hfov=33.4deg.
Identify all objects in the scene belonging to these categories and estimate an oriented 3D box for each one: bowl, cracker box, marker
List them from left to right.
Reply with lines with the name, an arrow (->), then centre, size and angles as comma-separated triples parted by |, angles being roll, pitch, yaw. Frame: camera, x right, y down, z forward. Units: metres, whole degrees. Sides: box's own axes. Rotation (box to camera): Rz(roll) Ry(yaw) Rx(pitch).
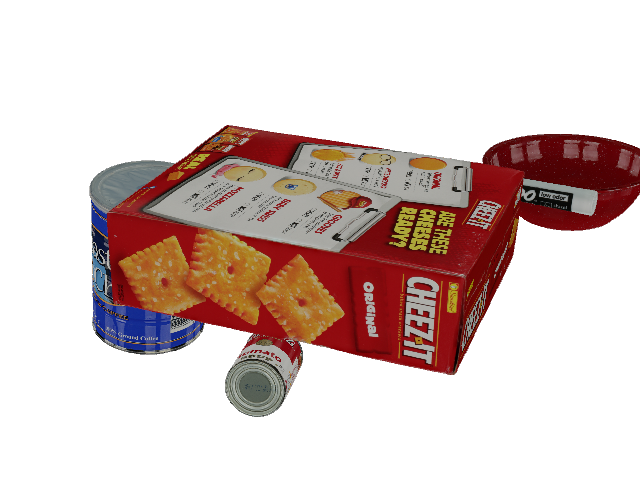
cracker box -> 0.002, -0.002, 0.659 | 0.214, 0.072, 0.164 | 11, 27, 18
marker -> 0.149, -0.040, 0.813 | 0.121, 0.020, 0.020 | 13, 5, 23
bowl -> 0.235, -0.052, 1.019 | 0.162, 0.055, 0.162 | -2, 24, 1

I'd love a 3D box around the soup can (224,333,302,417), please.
soup can -> -0.062, 0.143, 1.173 | 0.068, 0.068, 0.102 | 0, 15, 10

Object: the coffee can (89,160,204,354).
coffee can -> -0.151, 0.014, 0.942 | 0.103, 0.140, 0.103 | 4, 30, -3
